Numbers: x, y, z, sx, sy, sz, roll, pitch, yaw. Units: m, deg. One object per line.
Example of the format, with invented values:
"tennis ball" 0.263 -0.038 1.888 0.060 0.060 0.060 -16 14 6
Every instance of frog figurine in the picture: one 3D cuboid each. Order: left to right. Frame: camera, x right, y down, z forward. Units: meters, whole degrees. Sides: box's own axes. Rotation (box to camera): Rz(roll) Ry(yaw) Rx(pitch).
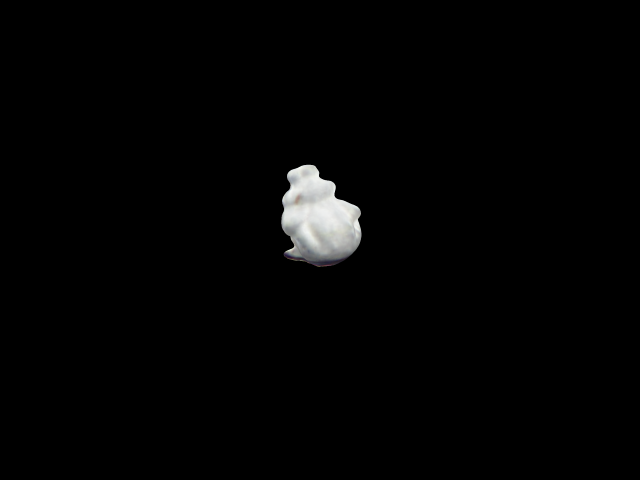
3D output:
"frog figurine" 0.003 -0.043 0.850 0.137 0.157 0.124 -5 20 -14
